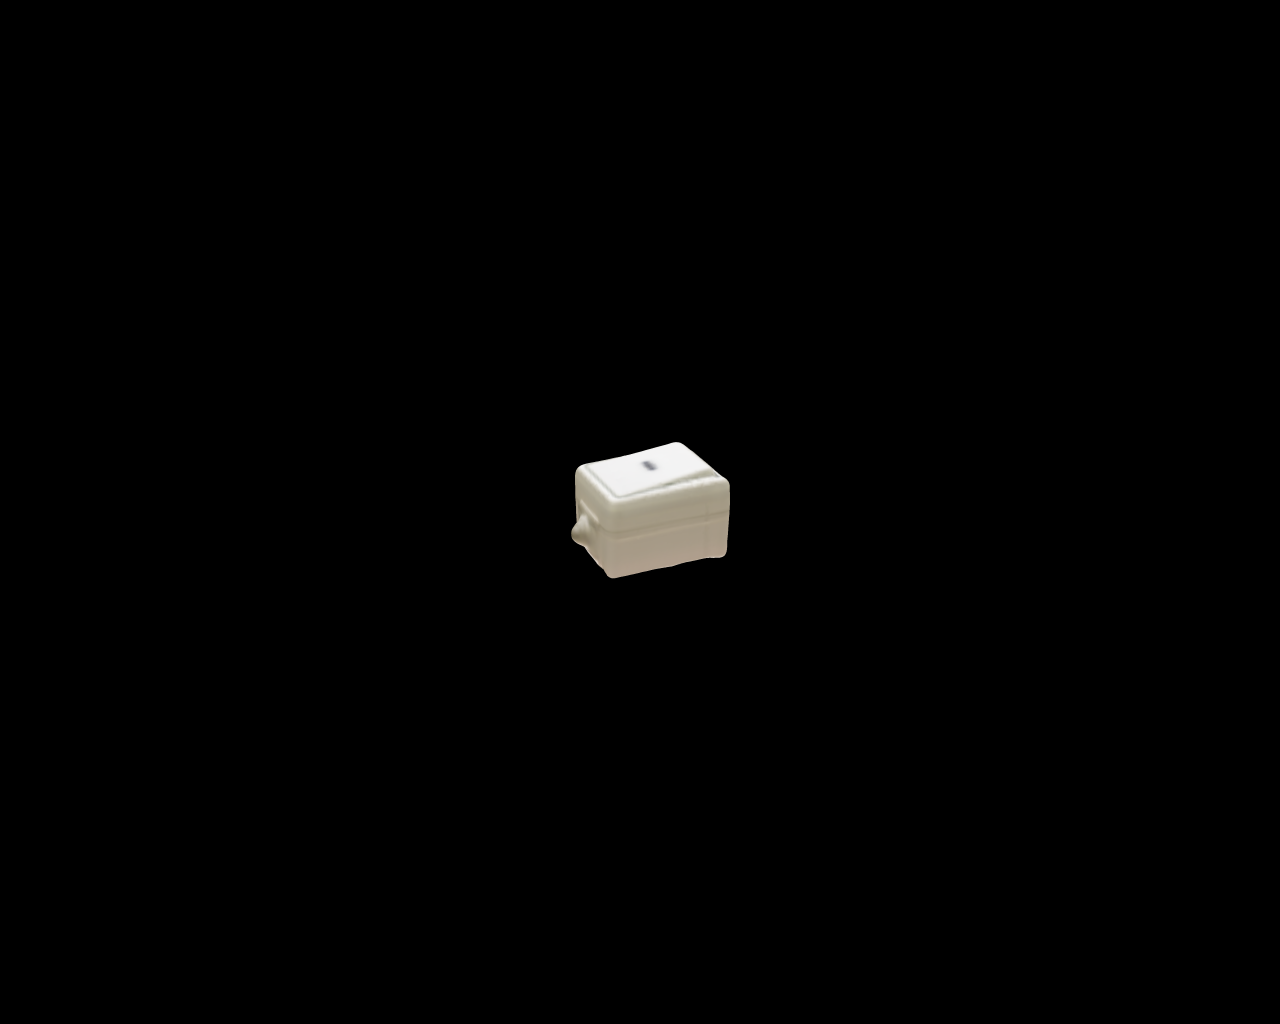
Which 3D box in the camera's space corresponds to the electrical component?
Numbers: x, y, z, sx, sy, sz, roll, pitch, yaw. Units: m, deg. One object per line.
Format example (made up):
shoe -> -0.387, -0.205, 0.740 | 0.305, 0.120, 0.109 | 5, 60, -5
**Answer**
electrical component -> 0.001, -0.003, 0.650 | 0.096, 0.061, 0.062 | -10, 28, -20
